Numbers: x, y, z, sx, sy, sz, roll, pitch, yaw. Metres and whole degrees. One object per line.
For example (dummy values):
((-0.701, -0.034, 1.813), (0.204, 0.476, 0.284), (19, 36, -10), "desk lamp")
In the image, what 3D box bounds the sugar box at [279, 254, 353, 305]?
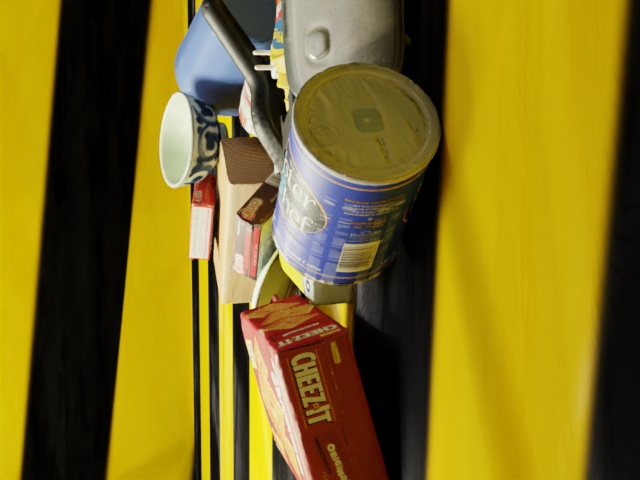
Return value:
((-0.007, 0.001, 1.086), (0.176, 0.048, 0.093), (-135, 43, -76), "sugar box")

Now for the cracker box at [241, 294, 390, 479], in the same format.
((-0.008, 0.147, 0.959), (0.214, 0.072, 0.164), (-155, 48, -78), "cracker box")

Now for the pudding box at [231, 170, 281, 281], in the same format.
((-0.058, -0.022, 1.218), (0.113, 0.039, 0.090), (-50, -21, -42), "pudding box")

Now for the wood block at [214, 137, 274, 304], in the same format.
((-0.083, -0.023, 1.354), (0.091, 0.090, 0.206), (-104, 17, -44), "wood block")

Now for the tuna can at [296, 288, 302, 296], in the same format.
((-0.047, 0.068, 1.327), (0.086, 0.033, 0.086), (178, 90, -79), "tuna can")

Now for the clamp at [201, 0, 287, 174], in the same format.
((-0.041, -0.157, 1.137), (0.036, 0.164, 0.210), (-23, 84, 33), "clamp")

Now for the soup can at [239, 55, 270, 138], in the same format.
((-0.058, -0.168, 1.253), (0.102, 0.068, 0.068), (115, 151, -68), "soup can")

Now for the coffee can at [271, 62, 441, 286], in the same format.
((0.022, -0.045, 0.780), (0.140, 0.102, 0.103), (105, 160, -56), "coffee can")

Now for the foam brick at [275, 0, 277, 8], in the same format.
((-0.014, -0.232, 1.055), (0.051, 0.053, 0.078), (110, 156, -62), "foam brick")

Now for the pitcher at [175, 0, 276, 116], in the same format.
((-0.099, -0.260, 1.331), (0.243, 0.144, 0.149), (144, 108, -72), "pitcher")

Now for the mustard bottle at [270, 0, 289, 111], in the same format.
((-0.010, -0.211, 0.964), (0.096, 0.058, 0.192), (-154, 69, -65), "mustard bottle")

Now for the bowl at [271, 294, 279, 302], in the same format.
((-0.022, 0.138, 1.148), (0.162, 0.055, 0.162), (179, 90, -81), "bowl")

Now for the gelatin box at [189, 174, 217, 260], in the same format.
((-0.152, -0.031, 1.379), (0.073, 0.030, 0.089), (-91, 7, -53), "gelatin box")
